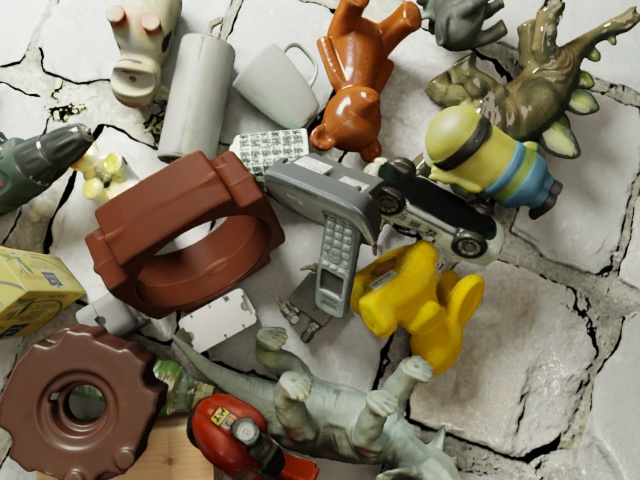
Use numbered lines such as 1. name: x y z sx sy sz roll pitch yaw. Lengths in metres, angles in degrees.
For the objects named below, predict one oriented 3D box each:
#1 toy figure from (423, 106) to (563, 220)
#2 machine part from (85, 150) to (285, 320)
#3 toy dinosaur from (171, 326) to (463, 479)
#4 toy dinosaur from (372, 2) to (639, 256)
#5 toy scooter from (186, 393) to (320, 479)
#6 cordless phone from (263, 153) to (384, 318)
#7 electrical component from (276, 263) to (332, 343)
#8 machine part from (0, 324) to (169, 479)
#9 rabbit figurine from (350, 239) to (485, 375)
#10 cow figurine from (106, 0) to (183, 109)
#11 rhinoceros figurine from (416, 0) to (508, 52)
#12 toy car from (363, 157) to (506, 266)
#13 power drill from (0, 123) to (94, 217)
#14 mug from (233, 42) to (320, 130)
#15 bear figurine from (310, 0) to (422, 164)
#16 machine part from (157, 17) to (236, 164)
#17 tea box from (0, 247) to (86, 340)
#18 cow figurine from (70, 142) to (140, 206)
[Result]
1. toy figure: 0.212 -0.097 0.658 0.180 0.089 0.082 30 47 -1
2. machine part: -0.153 -0.003 0.644 0.201 0.200 0.087 -33 67 -5
3. toy dinosaur: 0.008 0.225 0.678 0.405 0.131 0.192 15 120 13
4. toy dinosaur: 0.238 -0.160 0.734 0.471 0.105 0.198 -33 92 5
5. toy scooter: -0.064 0.248 0.606 0.075 0.135 0.183 -49 120 -31
6. cordless phone: -0.002 -0.002 0.664 0.147 0.089 0.184 24 122 26
7. electrical component: -0.011 0.079 0.726 0.078 0.045 0.102 43 84 2
8. machine part: -0.265 0.184 0.604 0.179 0.056 0.179 0 87 -4
9. rabbit figurine: 0.135 0.094 0.716 0.162 0.122 0.173 -35 102 -15
10. cow figurine: -0.234 -0.263 0.716 0.085 0.127 0.195 8 70 -4
11. rhinoceros figurine: 0.183 -0.311 0.717 0.112 0.190 0.073 -25 129 26
12. toy car: 0.143 -0.038 0.683 0.202 0.056 0.073 27 54 -3
13. power drill: -0.417 -0.138 0.688 0.232 0.086 0.207 -36 89 13
14. mug: -0.046 -0.209 0.737 0.109 0.081 0.107 -45 101 -11
15. bear figurine: 0.054 -0.211 0.703 0.120 0.132 0.196 14 67 -22
16. machine part: -0.166 -0.182 0.724 0.079 0.079 0.243 9 85 -3
17. tea box: -0.367 0.067 0.644 0.098 0.169 0.068 -39 88 -4
18. cow figurine: -0.259 -0.065 0.710 0.068 0.098 0.167 -45 70 0
